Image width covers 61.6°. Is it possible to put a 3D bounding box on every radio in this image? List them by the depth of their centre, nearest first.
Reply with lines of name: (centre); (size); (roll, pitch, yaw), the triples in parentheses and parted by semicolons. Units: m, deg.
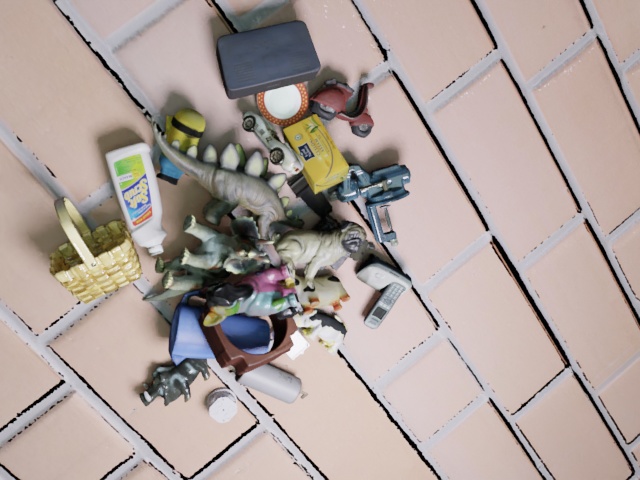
radio: (-0.125, -0.426, 1.268); (0.230, 0.073, 0.131); (-17, 92, -13)

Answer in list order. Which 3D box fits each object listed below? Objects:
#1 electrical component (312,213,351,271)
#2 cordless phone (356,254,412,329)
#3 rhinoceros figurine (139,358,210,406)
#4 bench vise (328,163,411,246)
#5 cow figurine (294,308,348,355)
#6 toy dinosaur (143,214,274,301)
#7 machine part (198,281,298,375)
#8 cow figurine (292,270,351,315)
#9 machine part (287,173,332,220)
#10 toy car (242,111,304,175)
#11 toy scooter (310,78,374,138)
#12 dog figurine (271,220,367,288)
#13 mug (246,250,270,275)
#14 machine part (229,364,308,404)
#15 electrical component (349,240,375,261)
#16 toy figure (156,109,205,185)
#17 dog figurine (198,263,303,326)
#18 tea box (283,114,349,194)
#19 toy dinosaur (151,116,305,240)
electrical component: (0.023, 0.014, 1.400); (0.115, 0.058, 0.134); (31, 117, -17)
cordless phone: (0.149, 0.144, 1.473); (0.146, 0.089, 0.184); (29, 97, -20)
rhinoceros figurine: (-0.370, 0.357, 1.374); (0.190, 0.073, 0.112); (-39, 110, -5)
bench vise: (0.143, -0.091, 1.404); (0.224, 0.129, 0.240); (-19, 102, -9)
cow figurine: (-0.002, 0.227, 1.453); (0.167, 0.068, 0.098); (41, 83, -23)
toy dinosaur: (-0.263, 0.057, 1.261); (0.192, 0.405, 0.131); (15, 56, -31)
machine part: (-0.173, 0.204, 1.290); (0.201, 0.087, 0.201); (-18, 72, -39)
cow figurine: (-0.031, 0.127, 1.406); (0.195, 0.127, 0.085); (-2, 140, -30)
machine part: (-0.018, -0.114, 1.394); (0.084, 0.039, 0.138); (-40, 108, -10)
toy car: (-0.114, -0.233, 1.274); (0.056, 0.073, 0.202); (-43, 69, 12)
toy scooter: (0.069, -0.350, 1.350); (0.184, 0.075, 0.135); (22, 95, -22)
dog figurine: (-0.002, -0.004, 1.310); (0.190, 0.121, 0.172); (-45, 113, 8)
mug: (-0.170, 0.050, 1.342); (0.109, 0.107, 0.080); (2, 111, -54)
machine part: (-0.138, 0.374, 1.441); (0.243, 0.079, 0.079); (29, 93, -18)
electrical component: (0.103, 0.026, 1.465); (0.094, 0.021, 0.063); (10, 98, -19)
toy figure: (-0.323, -0.217, 1.257); (0.082, 0.089, 0.180); (19, 92, -52)
dog figurine: (-0.160, 0.135, 1.224); (0.219, 0.191, 0.108); (-13, 71, 0)
tea box: (-0.011, -0.211, 1.317); (0.098, 0.068, 0.170); (-28, 74, -10)
toy dinosaur: (-0.207, -0.128, 1.275); (0.471, 0.105, 0.198); (23, 95, -37)
